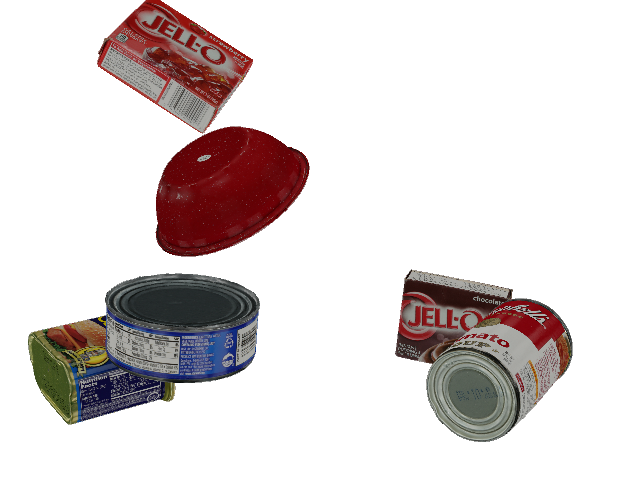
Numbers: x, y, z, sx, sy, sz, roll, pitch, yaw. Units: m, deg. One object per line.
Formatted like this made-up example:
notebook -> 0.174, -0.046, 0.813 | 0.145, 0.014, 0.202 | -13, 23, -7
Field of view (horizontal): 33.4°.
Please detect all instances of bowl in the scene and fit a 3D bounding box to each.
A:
bowl -> -0.094, -0.057, 0.993 | 0.162, 0.055, 0.162 | -21, 32, 14

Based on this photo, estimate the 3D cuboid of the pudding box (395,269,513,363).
pudding box -> 0.140, 0.086, 1.123 | 0.113, 0.090, 0.039 | 9, 21, 12

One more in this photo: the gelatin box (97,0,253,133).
gelatin box -> -0.100, -0.125, 0.744 | 0.089, 0.030, 0.073 | 33, 39, -5

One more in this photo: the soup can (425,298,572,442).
soup can -> 0.123, 0.088, 0.733 | 0.069, 0.068, 0.102 | 0, 16, 33

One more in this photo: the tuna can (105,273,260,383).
tuna can -> -0.077, 0.048, 0.598 | 0.086, 0.034, 0.086 | 4, 17, -1

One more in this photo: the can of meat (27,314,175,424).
can of meat -> -0.175, 0.098, 0.845 | 0.083, 0.057, 0.102 | -13, 22, -30
